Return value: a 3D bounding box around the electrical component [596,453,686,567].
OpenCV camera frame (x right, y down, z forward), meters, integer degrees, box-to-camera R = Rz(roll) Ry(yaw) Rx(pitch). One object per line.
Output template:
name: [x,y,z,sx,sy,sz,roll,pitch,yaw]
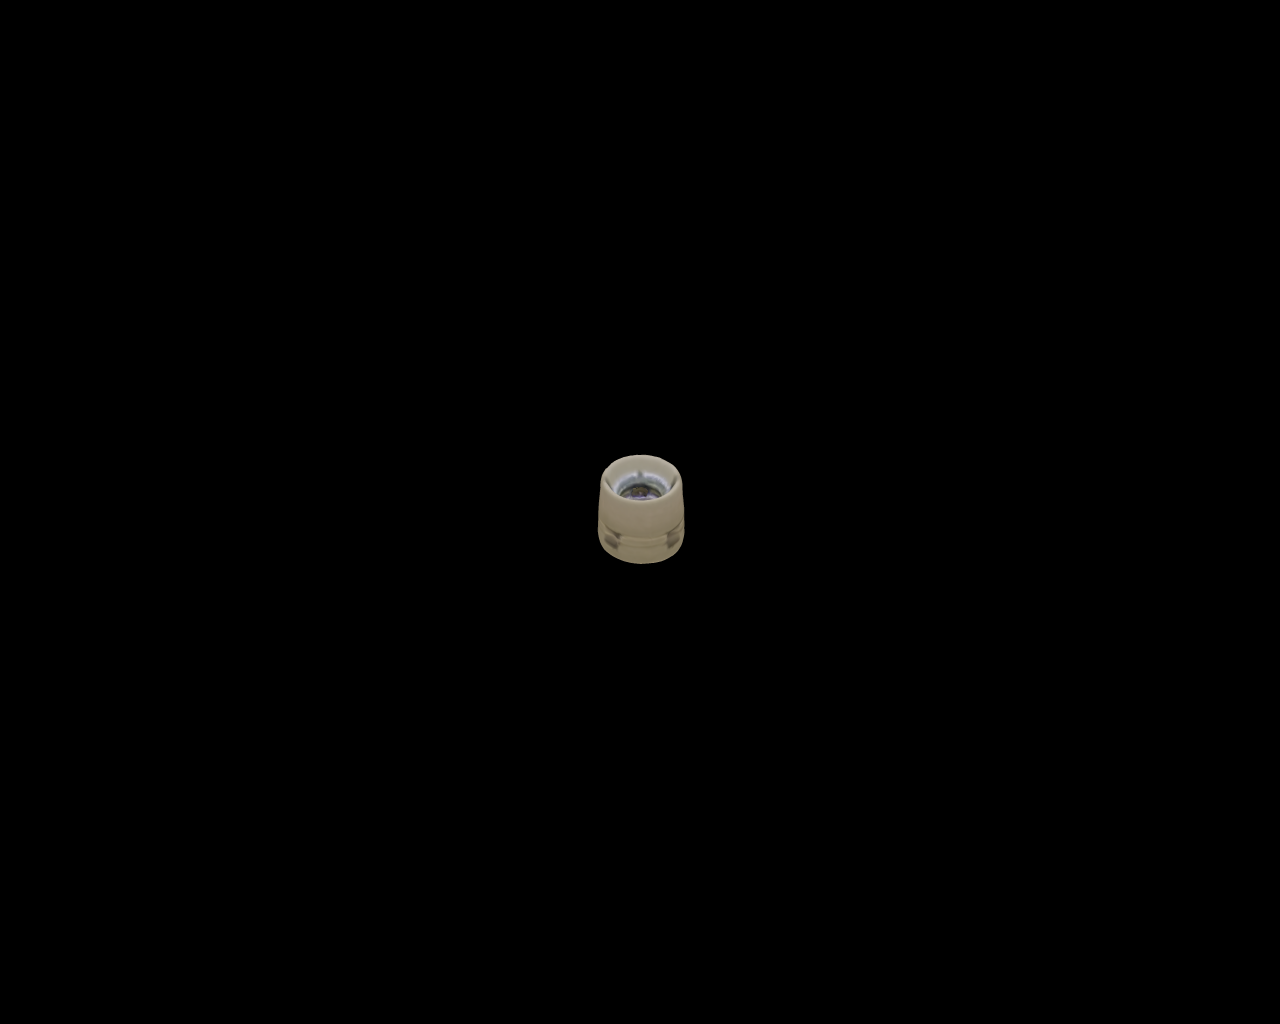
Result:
electrical component: [0.001,-0.003,0.650,0.055,0.047,0.055,0,39,0]
